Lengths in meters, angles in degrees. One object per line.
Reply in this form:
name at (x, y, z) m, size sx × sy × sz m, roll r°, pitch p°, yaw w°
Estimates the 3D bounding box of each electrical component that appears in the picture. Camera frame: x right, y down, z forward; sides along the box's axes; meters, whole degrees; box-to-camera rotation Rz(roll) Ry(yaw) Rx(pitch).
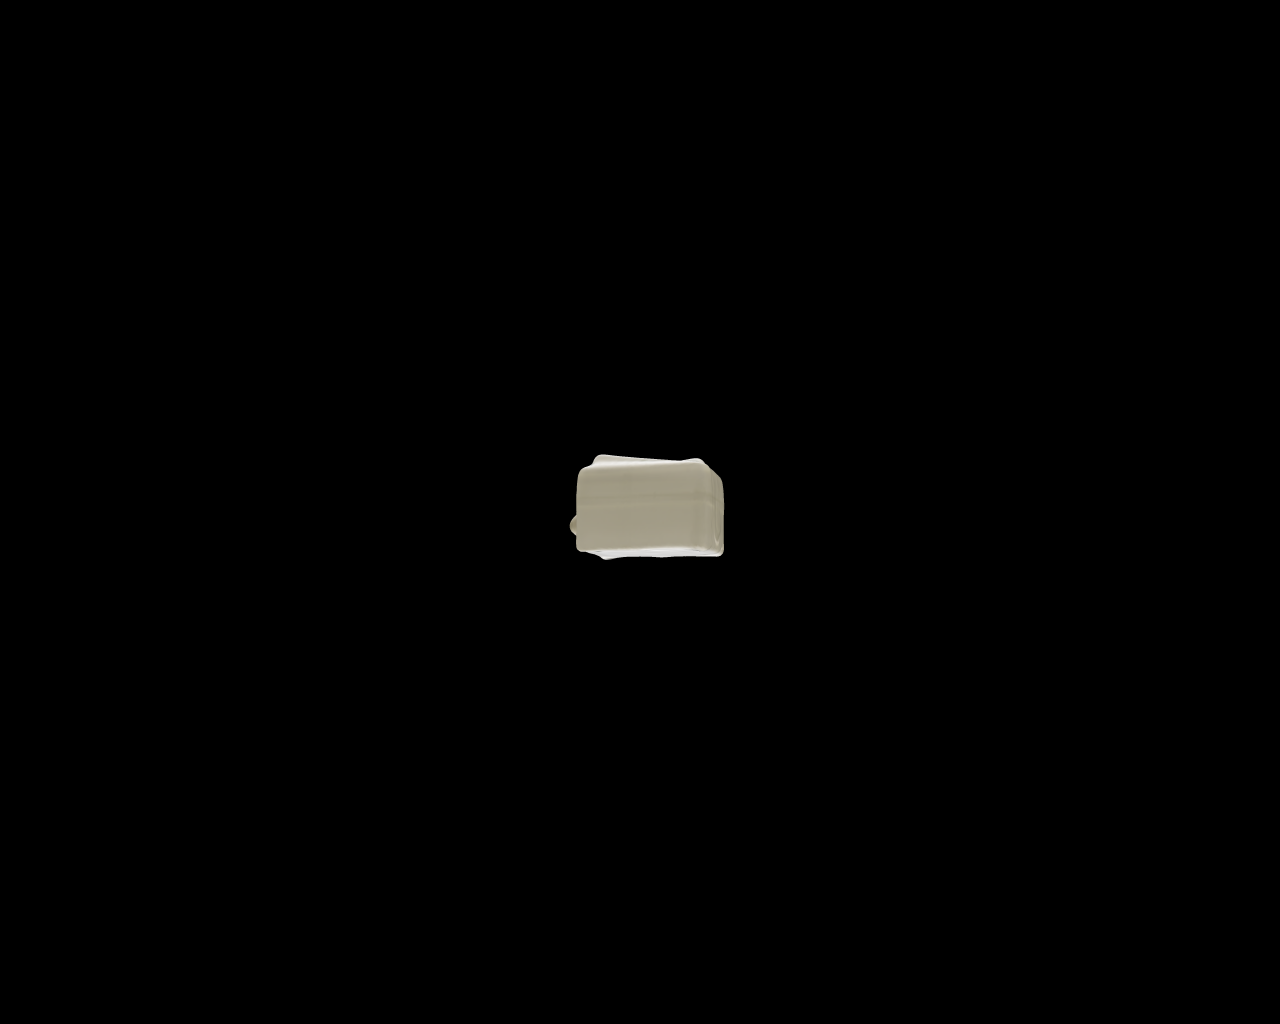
electrical component at (0.001, -0.003, 0.650) m, size 0.096 × 0.061 × 0.061 m, roll -2°, pitch -7°, yaw 14°
